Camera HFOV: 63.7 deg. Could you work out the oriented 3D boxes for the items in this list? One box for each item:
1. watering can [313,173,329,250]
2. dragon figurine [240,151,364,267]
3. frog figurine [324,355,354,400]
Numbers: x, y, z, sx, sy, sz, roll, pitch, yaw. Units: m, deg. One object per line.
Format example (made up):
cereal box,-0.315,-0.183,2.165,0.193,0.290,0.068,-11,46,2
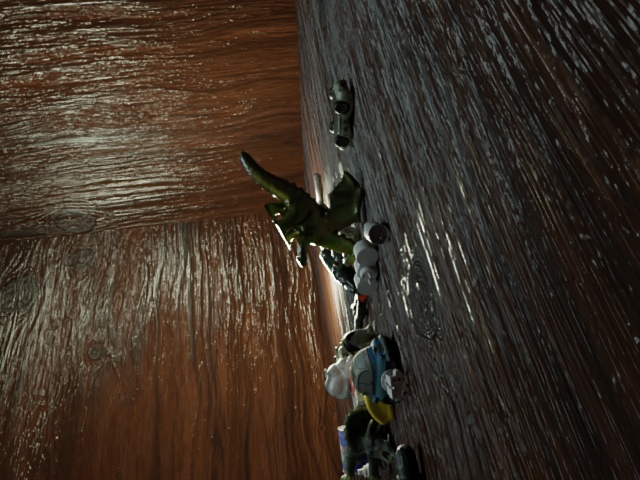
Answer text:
watering can,0.006,-0.102,2.021,0.104,0.344,0.226,-7,12,-3
dragon figurine,-0.009,-0.089,1.308,0.243,0.407,0.123,-28,11,-1
frog figurine,0.093,0.467,1.746,0.156,0.137,0.125,-46,4,45
